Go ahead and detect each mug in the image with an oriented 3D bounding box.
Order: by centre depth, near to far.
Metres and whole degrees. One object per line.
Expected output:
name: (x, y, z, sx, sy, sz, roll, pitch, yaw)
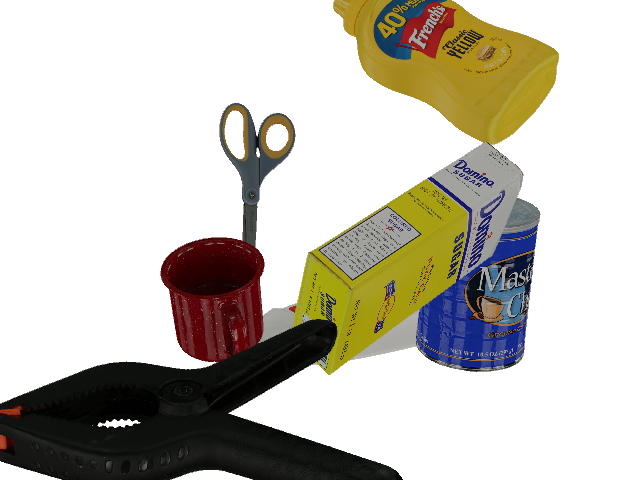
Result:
mug: (-0.089, 0.062, 0.963, 0.093, 0.081, 0.117, -17, 37, -19)

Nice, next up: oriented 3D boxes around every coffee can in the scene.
coffee can: (0.144, 0.036, 0.988, 0.103, 0.140, 0.103, 2, 20, -1)

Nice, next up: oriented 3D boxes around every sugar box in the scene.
sugar box: (0.061, 0.010, 0.725, 0.176, 0.093, 0.048, -30, 60, -31)

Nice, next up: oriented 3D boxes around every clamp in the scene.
clamp: (-0.069, 0.090, 0.578, 0.210, 0.036, 0.164, 0, 24, -5)

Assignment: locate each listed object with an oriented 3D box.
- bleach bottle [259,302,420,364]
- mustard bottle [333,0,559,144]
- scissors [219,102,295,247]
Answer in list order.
bleach bottle: (0.025, 0.097, 1.182, 0.250, 0.068, 0.103, -14, 32, -26)
mustard bottle: (0.088, -0.155, 0.863, 0.192, 0.096, 0.058, 33, -26, 26)
scissors: (-0.062, -0.061, 1.207, 0.096, 0.202, 0.016, -12, -6, -15)
